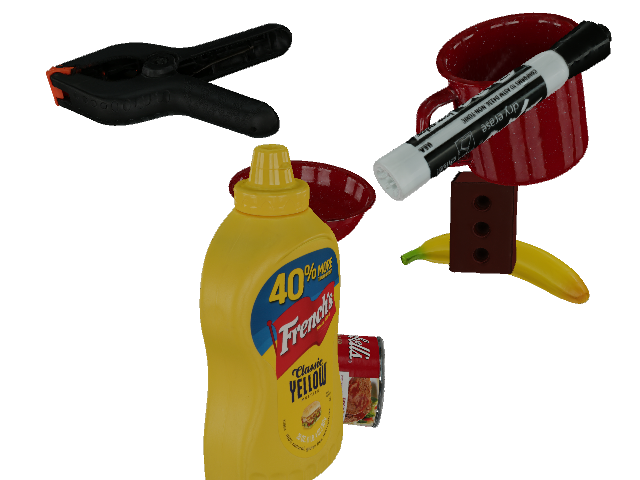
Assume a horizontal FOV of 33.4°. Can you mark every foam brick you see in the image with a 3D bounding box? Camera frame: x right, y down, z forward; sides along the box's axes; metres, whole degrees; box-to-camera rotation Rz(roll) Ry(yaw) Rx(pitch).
[{"bbox_3d":[0.135,-0.015,0.881,0.053,0.078,0.051,2,15,14],"label":"foam brick"}]

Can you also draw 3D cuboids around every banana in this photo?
[{"bbox_3d":[0.186,0.024,1.104,0.198,0.037,0.069,11,48,26],"label":"banana"}]

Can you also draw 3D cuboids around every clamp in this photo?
[{"bbox_3d":[-0.099,-0.116,0.741,0.171,0.039,0.120,6,36,11],"label":"clamp"}]

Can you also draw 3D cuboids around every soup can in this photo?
[{"bbox_3d":[-0.007,0.102,0.796,0.102,0.068,0.068,4,0,-4],"label":"soup can"}]

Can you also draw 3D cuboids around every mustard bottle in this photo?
[{"bbox_3d":[-0.026,0.042,0.595,0.058,0.192,0.096,12,21,37],"label":"mustard bottle"}]

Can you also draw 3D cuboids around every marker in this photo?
[{"bbox_3d":[0.074,-0.056,0.441,0.121,0.020,0.020,-35,11,-16],"label":"marker"}]

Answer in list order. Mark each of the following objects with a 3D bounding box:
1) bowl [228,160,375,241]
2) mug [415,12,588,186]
[{"bbox_3d":[-0.022,-0.033,1.175,0.162,0.055,0.162,4,27,-2],"label":"bowl"},{"bbox_3d":[0.117,-0.084,0.686,0.117,0.081,0.093,-24,34,-9],"label":"mug"}]
